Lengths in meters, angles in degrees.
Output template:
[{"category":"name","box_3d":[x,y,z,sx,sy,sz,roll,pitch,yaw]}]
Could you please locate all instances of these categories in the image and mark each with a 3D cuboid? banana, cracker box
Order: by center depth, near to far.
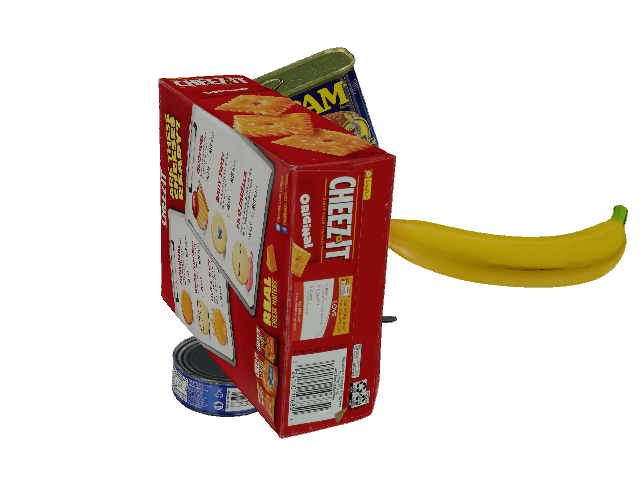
[{"category":"cracker box","box_3d":[-0.036,-0.003,0.670,0.072,0.164,0.214,-7,23,-25]},{"category":"banana","box_3d":[0.141,0.007,0.776,0.197,0.037,0.069,-2,30,-11]}]

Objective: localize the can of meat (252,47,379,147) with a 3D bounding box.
[{"category":"can of meat","box_3d":[-0.010,-0.096,0.863,0.102,0.084,0.057,-23,28,-5]}]

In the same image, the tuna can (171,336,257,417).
[{"category":"tuna can","box_3d":[-0.079,0.109,0.874,0.086,0.034,0.086,5,22,-2]}]

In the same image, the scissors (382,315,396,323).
[{"category":"scissors","box_3d":[-0.014,0.099,1.186,0.201,0.016,0.096,4,21,1]}]
